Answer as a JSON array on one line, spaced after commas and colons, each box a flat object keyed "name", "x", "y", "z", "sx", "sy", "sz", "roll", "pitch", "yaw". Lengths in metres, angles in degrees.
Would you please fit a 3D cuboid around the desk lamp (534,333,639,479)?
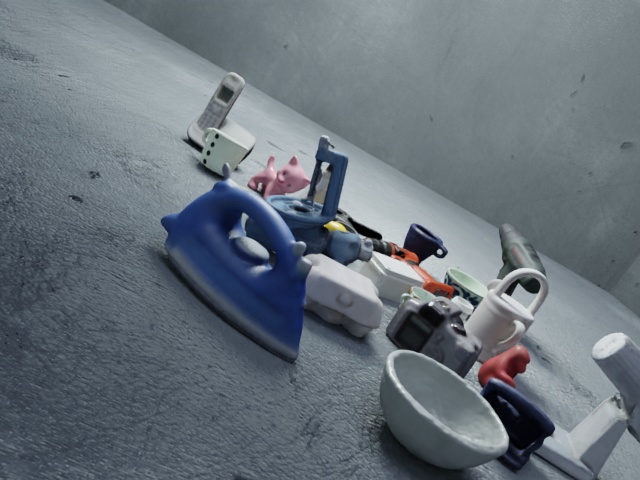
[{"name": "desk lamp", "x": 0.434, "y": 0.255, "z": 0.847, "sx": 0.203, "sy": 0.213, "sz": 0.118, "roll": 32, "pitch": 16, "yaw": 0}]

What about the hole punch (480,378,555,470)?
[{"name": "hole punch", "x": 0.265, "y": 0.243, "z": 0.797, "sx": 0.108, "sy": 0.091, "sz": 0.101, "roll": 39, "pitch": 18, "yaw": 23}]

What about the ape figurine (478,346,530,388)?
[{"name": "ape figurine", "x": 0.316, "y": 0.218, "z": 0.960, "sx": 0.076, "sy": 0.092, "sz": 0.078, "roll": 42, "pitch": 19, "yaw": 33}]

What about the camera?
[{"name": "camera", "x": 0.206, "y": 0.152, "z": 0.940, "sx": 0.142, "sy": 0.100, "sz": 0.137, "roll": 40, "pitch": 18, "yaw": 28}]

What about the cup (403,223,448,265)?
[{"name": "cup", "x": 0.247, "y": 0.028, "z": 1.391, "sx": 0.117, "sy": 0.095, "sz": 0.092, "roll": 42, "pitch": 19, "yaw": 33}]

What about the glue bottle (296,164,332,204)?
[{"name": "glue bottle", "x": -0.010, "y": -0.083, "z": 1.111, "sx": 0.078, "sy": 0.173, "sz": 0.037, "roll": 19, "pitch": 20, "yaw": -37}]

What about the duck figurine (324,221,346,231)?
[{"name": "duck figurine", "x": 0.010, "y": 0.004, "z": 1.047, "sx": 0.104, "sy": 0.086, "sz": 0.077, "roll": 30, "pitch": 16, "yaw": -4}]

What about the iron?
[{"name": "iron", "x": -0.084, "y": 0.019, "z": 0.734, "sx": 0.257, "sy": 0.141, "sz": 0.119, "roll": 40, "pitch": 18, "yaw": 27}]

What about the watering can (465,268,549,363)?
[{"name": "watering can", "x": 0.351, "y": 0.133, "z": 1.090, "sx": 0.101, "sy": 0.194, "sz": 0.172, "roll": 21, "pitch": 19, "yaw": -31}]

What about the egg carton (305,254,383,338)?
[{"name": "egg carton", "x": 0.025, "y": 0.083, "z": 0.872, "sx": 0.150, "sy": 0.069, "sz": 0.107, "roll": 28, "pitch": 16, "yaw": -12}]

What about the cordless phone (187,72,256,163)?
[{"name": "cordless phone", "x": -0.202, "y": -0.274, "z": 1.304, "sx": 0.147, "sy": 0.185, "sz": 0.094, "roll": 33, "pitch": 16, "yaw": 4}]

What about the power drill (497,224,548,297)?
[{"name": "power drill", "x": 0.431, "y": 0.086, "z": 1.350, "sx": 0.076, "sy": 0.208, "sz": 0.229, "roll": 25, "pitch": 17, "yaw": -21}]

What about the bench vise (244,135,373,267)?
[{"name": "bench vise", "x": 0.006, "y": -0.051, "z": 0.962, "sx": 0.208, "sy": 0.219, "sz": 0.121, "roll": 25, "pitch": 17, "yaw": -22}]

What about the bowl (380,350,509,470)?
[{"name": "bowl", "x": 0.131, "y": 0.211, "z": 0.677, "sx": 0.168, "sy": 0.074, "sz": 0.167, "roll": 29, "pitch": 16, "yaw": -9}]

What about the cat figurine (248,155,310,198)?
[{"name": "cat figurine", "x": -0.080, "y": -0.135, "z": 1.235, "sx": 0.127, "sy": 0.117, "sz": 0.067, "roll": 42, "pitch": 19, "yaw": 33}]
